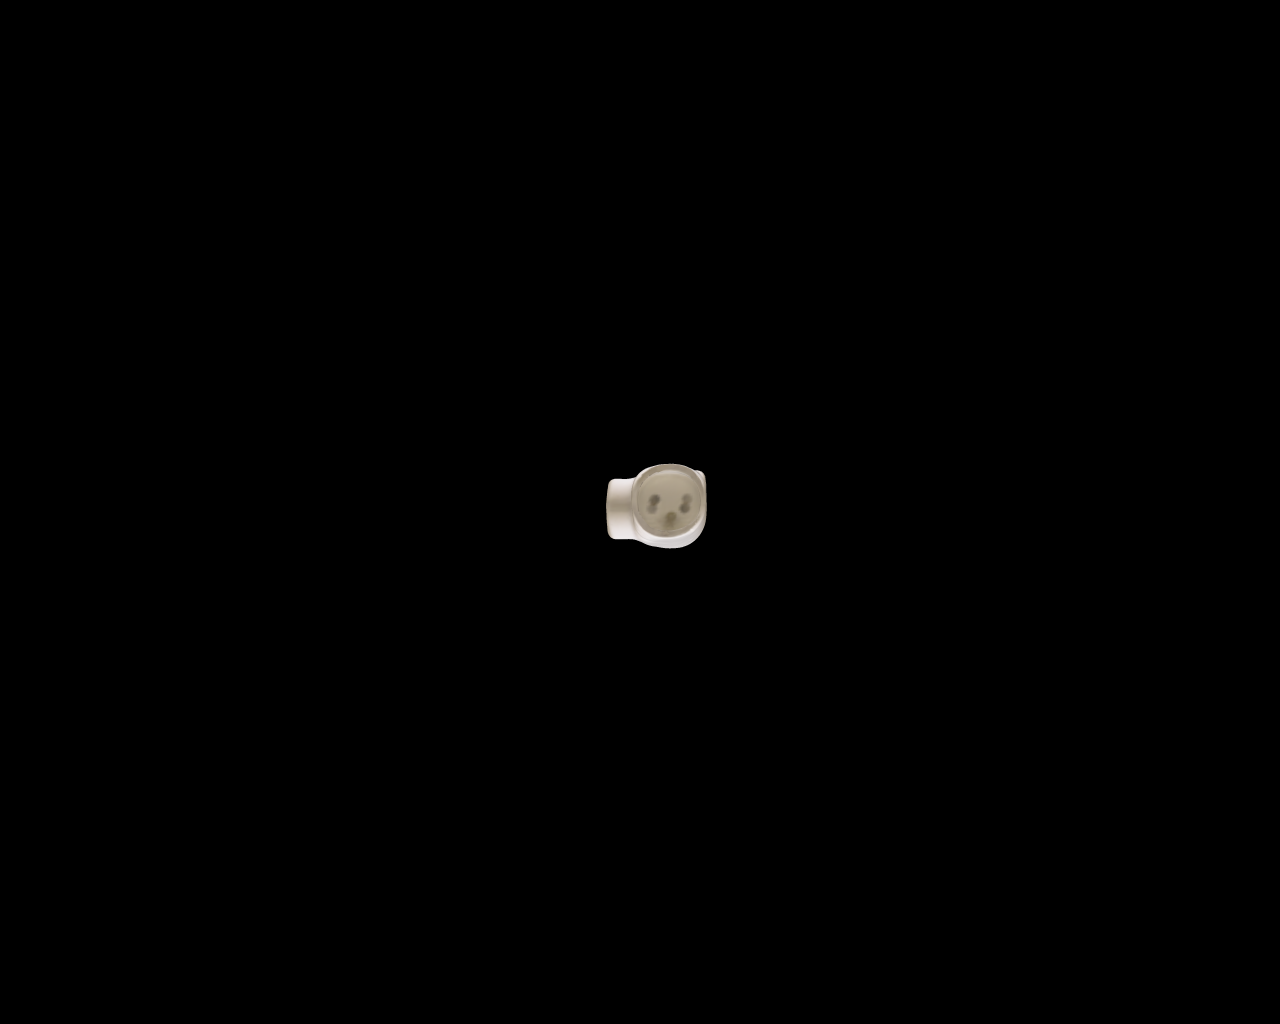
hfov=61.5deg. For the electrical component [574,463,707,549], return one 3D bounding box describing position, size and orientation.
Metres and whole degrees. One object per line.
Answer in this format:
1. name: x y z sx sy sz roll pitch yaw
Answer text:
1. electrical component: 0.001 -0.003 0.650 0.079 0.044 0.077 0 -7 4
